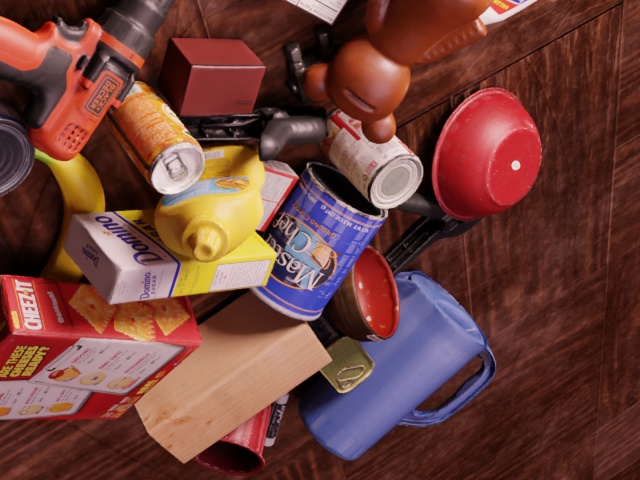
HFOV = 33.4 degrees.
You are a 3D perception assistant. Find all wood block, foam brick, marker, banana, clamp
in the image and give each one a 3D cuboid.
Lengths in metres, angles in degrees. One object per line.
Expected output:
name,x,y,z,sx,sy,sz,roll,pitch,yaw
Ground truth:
wood block,-0.103,0.146,1.202,0.206,0.091,0.090,-35,140,-2
foam brick,-0.099,-0.147,0.965,0.078,0.051,0.053,-6,131,-36
marker,-0.055,0.220,1.381,0.020,0.020,0.121,-9,132,-33
banana,-0.237,-0.012,0.998,0.069,0.037,0.198,0,128,-15
clamp,-0.042,-0.103,1.005,0.171,0.120,0.039,-16,122,-42
clamp,0.144,-0.035,1.281,0.209,0.036,0.164,-28,148,-18

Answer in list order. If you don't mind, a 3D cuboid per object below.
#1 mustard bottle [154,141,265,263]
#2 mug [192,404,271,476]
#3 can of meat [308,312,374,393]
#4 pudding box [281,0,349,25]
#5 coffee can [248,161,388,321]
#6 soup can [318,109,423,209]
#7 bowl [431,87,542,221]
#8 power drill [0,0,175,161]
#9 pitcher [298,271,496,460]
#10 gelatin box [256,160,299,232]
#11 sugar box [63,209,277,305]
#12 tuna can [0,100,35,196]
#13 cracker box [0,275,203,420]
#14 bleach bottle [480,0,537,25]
mustard bottle,-0.099,-0.030,0.957,0.096,0.191,0.058,-10,115,2
mug,-0.116,0.221,1.272,0.117,0.081,0.093,12,143,-1
can of meat,0.010,0.125,1.291,0.057,0.084,0.102,-39,141,-3
pudding box,0.004,-0.259,0.953,0.089,0.039,0.114,16,118,-48
coffee can,-0.008,0.001,1.142,0.102,0.103,0.140,13,118,-46
soup can,0.052,-0.087,1.106,0.068,0.102,0.068,-22,138,-22
bowl,0.204,-0.091,1.230,0.161,0.055,0.162,-18,120,-35
power drill,-0.213,-0.172,0.831,0.187,0.057,0.184,34,88,-47
pitcher,0.096,0.172,1.366,0.243,0.149,0.144,-47,147,13
gelatin box,-0.077,-0.052,1.093,0.089,0.030,0.073,13,118,-44
sugar box,-0.137,0.010,0.993,0.175,0.093,0.048,-3,125,-43
tuna can,-0.284,-0.075,0.895,0.086,0.034,0.086,-22,138,-22
cracker box,-0.250,0.110,1.045,0.213,0.072,0.164,10,139,-44
bleach bottle,0.197,-0.273,1.080,0.251,0.068,0.102,-39,140,1
